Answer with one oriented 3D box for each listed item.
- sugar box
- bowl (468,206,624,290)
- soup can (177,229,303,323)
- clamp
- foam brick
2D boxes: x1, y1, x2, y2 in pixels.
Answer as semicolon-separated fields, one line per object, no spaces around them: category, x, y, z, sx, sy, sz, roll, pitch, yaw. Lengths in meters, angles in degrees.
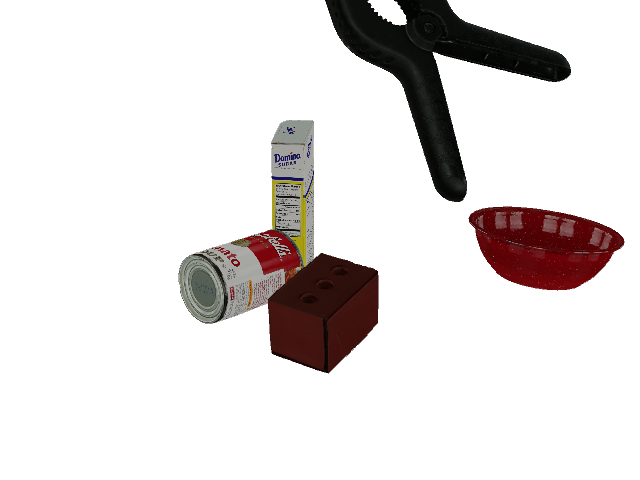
sugar box;-0.032;-0.045;1.250;0.048;0.176;0.093;0;22;6
bowl;0.233;0.011;1.124;0.162;0.055;0.162;6;17;-2
soup can;-0.075;0.033;1.005;0.069;0.068;0.102;0;13;45
clamp;0.071;-0.137;0.775;0.210;0.164;0.036;38;-29;-5
foam brick;0.003;0.054;0.805;0.053;0.051;0.078;16;35;28
